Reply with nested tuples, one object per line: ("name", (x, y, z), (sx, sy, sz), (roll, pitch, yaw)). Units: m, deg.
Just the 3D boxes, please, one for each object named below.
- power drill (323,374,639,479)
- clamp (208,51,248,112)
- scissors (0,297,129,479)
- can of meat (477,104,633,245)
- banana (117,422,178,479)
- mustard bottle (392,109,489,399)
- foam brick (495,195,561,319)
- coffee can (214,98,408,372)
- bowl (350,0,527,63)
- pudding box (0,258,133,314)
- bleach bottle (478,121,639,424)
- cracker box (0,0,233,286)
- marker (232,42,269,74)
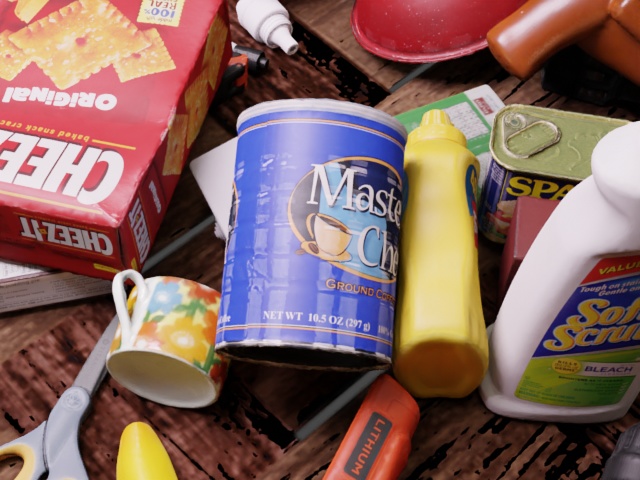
("power drill", (0.101, 0.149, 0.604), (0.188, 0.057, 0.184), (24, 56, 15))
("clamp", (-0.139, -0.112, 0.798), (0.171, 0.039, 0.120), (-1, 58, -2))
("scissors", (-0.139, 0.116, 0.646), (0.096, 0.016, 0.201), (32, 59, 18))
("can of meat", (0.158, -0.037, 0.710), (0.102, 0.084, 0.057), (9, 54, 5))
("banana", (-0.056, 0.180, 0.592), (0.198, 0.037, 0.069), (35, 43, 20))
("mustard bottle", (0.075, -0.003, 0.680), (0.058, 0.096, 0.191), (-2, 59, 7))
("foam brick", (0.146, 0.016, 0.691), (0.053, 0.078, 0.051), (9, 56, 4))
("coffee can", (-0.004, 0.001, 0.623), (0.103, 0.103, 0.140), (5, 77, 1))
("bowl", (0.095, -0.211, 0.837), (0.162, 0.055, 0.162), (-12, 45, 12))
("pudding box", (-0.187, 0.000, 0.715), (0.113, 0.039, 0.090), (-11, 53, -7))
("bleach bottle", (0.154, 0.015, 0.584), (0.102, 0.251, 0.068), (4, 54, 1))
("cracker box", (-0.167, -0.088, 0.710), (0.164, 0.072, 0.213), (11, 54, 9))
("marker", (-0.097, -0.156, 0.844), (0.121, 0.020, 0.020), (19, 55, 12))
